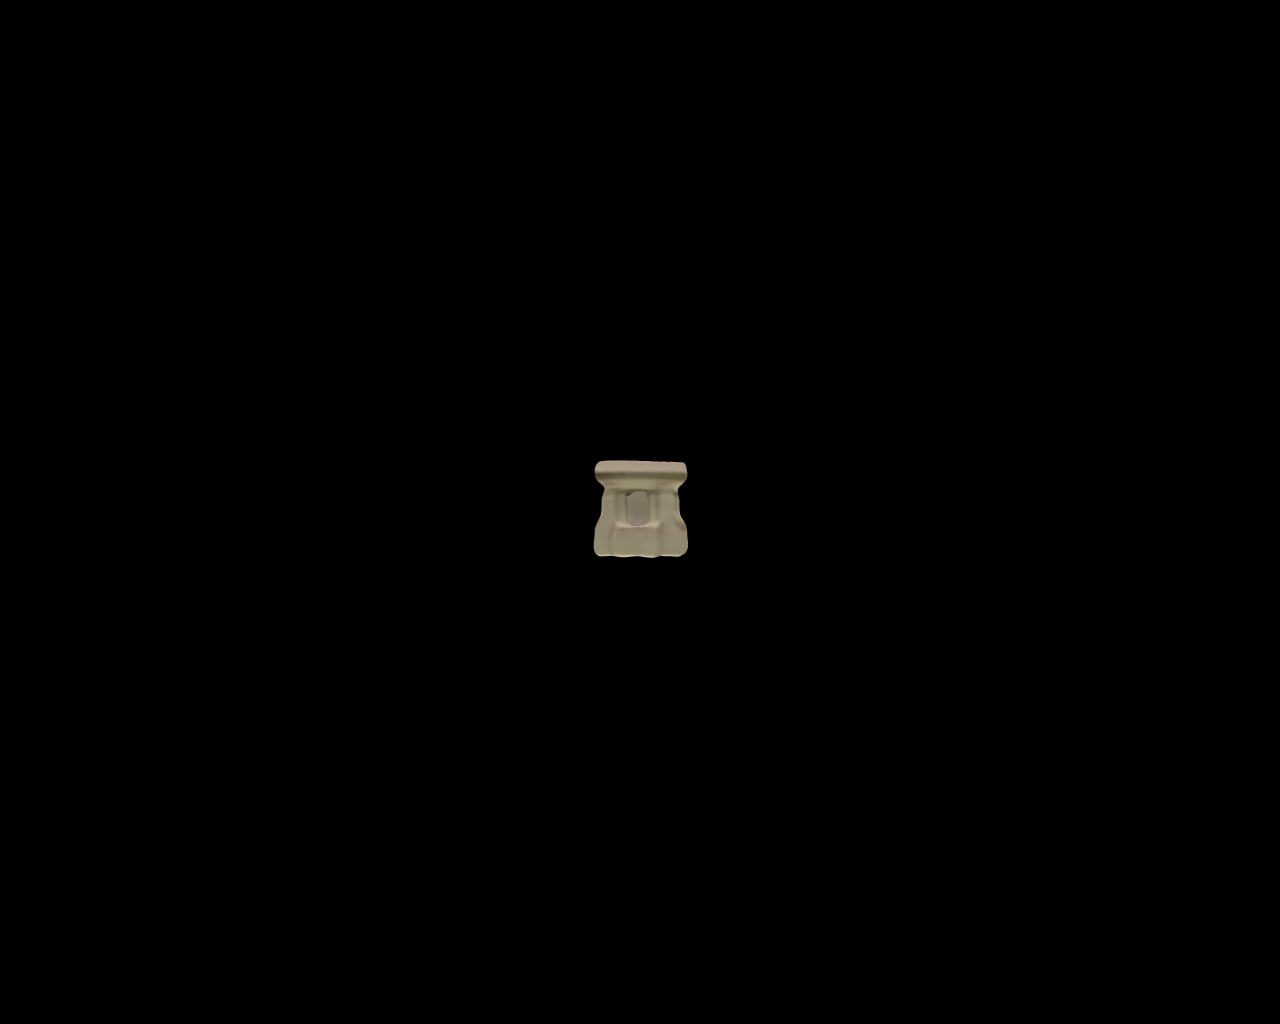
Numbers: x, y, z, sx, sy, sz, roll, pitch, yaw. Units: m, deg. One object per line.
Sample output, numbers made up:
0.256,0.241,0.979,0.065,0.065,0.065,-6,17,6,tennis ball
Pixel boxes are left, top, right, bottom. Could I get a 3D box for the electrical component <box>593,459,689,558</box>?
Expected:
0.001,-0.003,0.650,0.058,0.057,0.078,0,0,8,electrical component
